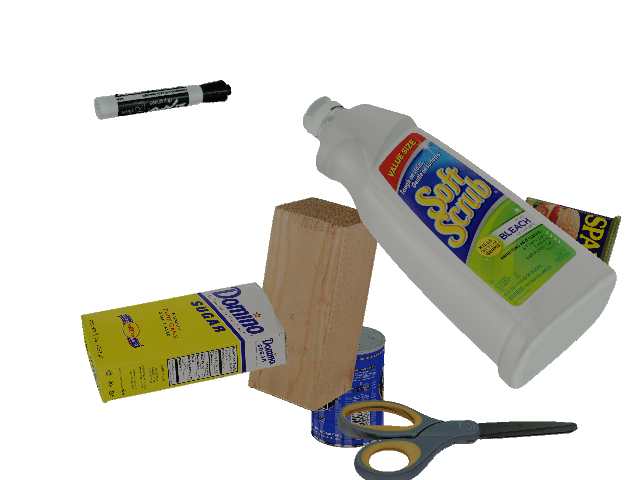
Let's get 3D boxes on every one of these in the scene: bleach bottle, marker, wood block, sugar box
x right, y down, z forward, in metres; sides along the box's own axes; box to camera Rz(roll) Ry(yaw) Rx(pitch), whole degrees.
[{"bbox_3d":[0.075,-0.016,0.738,0.102,0.068,0.251,-35,61,-26],"label":"bleach bottle"},{"bbox_3d":[-0.134,-0.122,0.918,0.120,0.020,0.020,-13,5,-26],"label":"marker"},{"bbox_3d":[-0.007,0.066,1.168,0.090,0.206,0.090,17,17,26],"label":"wood block"},{"bbox_3d":[-0.128,0.092,1.000,0.176,0.048,0.093,-13,34,-15],"label":"sugar box"}]

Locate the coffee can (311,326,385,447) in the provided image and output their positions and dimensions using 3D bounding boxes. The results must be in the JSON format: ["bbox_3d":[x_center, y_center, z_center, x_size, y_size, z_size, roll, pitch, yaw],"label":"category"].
[{"bbox_3d":[0.037,0.199,1.468,0.103,0.140,0.103,0,15,0],"label":"coffee can"}]

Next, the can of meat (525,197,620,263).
[{"bbox_3d":[0.209,0.013,0.935,0.084,0.057,0.102,15,46,16],"label":"can of meat"}]

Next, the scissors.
[{"bbox_3d":[0.112,0.170,0.875,0.202,0.016,0.096,7,35,5],"label":"scissors"}]
